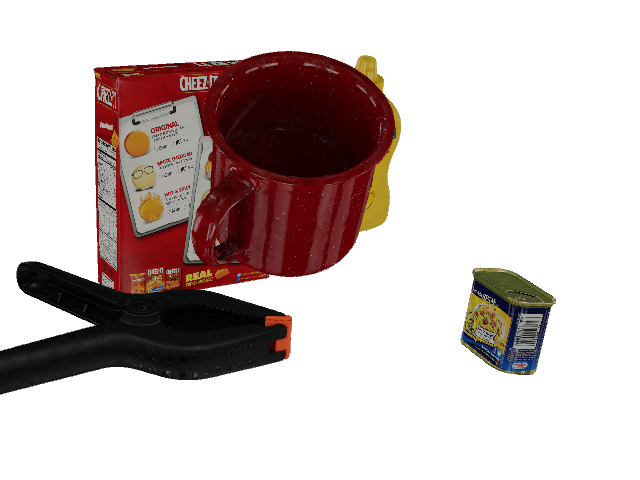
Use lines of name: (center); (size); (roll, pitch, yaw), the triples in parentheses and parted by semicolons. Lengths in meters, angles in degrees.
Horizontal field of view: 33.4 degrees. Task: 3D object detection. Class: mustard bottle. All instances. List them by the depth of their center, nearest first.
mustard bottle: (0.036, -0.103, 1.128); (0.096, 0.192, 0.058); (-4, 32, -21)

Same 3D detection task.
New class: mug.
mug: (-0.022, -0.028, 0.537); (0.093, 0.081, 0.117); (32, 53, 17)

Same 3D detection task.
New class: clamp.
clamp: (-0.126, 0.056, 0.725); (0.210, 0.036, 0.164); (0, 24, -9)

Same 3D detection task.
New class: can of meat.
can of meat: (0.197, 0.086, 1.136); (0.057, 0.084, 0.102); (2, 18, -25)

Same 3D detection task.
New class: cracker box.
cracker box: (-0.130, -0.060, 1.021); (0.163, 0.214, 0.072); (-9, 21, -32)
